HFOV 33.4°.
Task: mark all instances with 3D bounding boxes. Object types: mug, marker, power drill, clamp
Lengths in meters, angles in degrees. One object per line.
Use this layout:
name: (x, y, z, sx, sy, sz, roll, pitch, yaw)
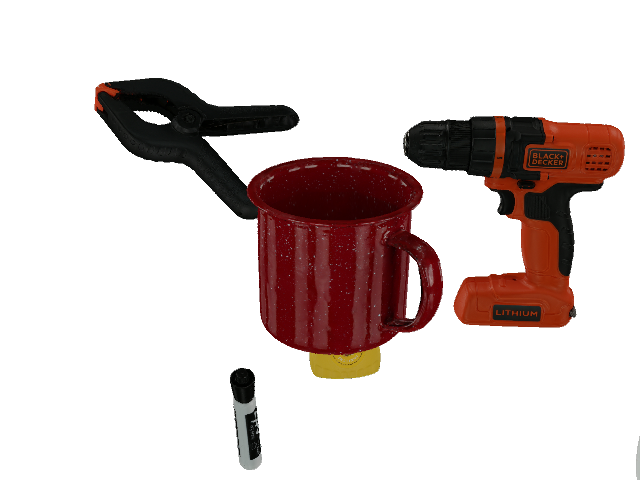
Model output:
mug: (0.016, 0.012, 0.572, 0.117, 0.081, 0.093, 20, 31, 36)
marker: (-0.058, 0.140, 0.833, 0.020, 0.020, 0.121, 0, -43, 0)
power drill: (0.160, -0.017, 0.926, 0.184, 0.188, 0.057, 3, 27, 3)
clamp: (-0.102, -0.097, 0.898, 0.171, 0.120, 0.039, 29, -41, 1)

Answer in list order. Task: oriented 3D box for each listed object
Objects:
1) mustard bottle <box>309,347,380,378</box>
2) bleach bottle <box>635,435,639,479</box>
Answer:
mustard bottle: (0.034, 0.091, 1.442, 0.096, 0.192, 0.058, -2, 20, -6)
bleach bottle: (0.280, 0.092, 0.696, 0.103, 0.068, 0.250, 12, 24, 25)
